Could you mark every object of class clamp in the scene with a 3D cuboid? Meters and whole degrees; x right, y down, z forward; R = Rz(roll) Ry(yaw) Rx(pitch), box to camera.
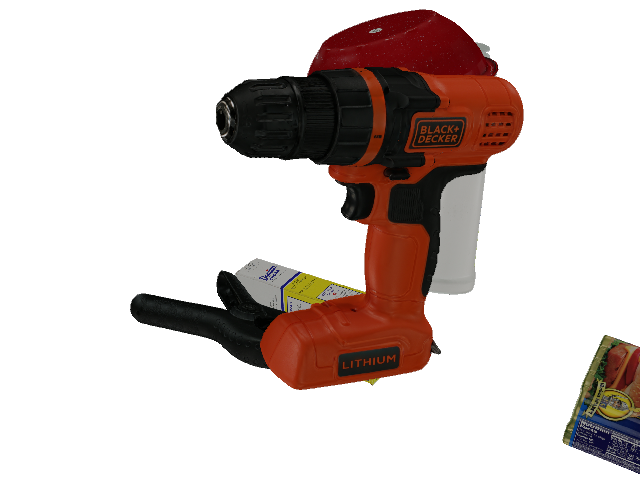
[{"bbox_3d":[-0.062,0.068,0.907,0.172,0.039,0.120,21,28,24],"label":"clamp"}]

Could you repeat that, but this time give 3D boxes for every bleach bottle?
[{"bbox_3d":[0.140,-0.076,1.092,0.068,0.251,0.102,4,30,-2],"label":"bleach bottle"}]

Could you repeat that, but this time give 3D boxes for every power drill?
[{"bbox_3d":[0.018,-0.007,0.603,0.184,0.188,0.057,-4,32,-28],"label":"power drill"}]

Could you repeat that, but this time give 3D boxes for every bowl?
[{"bbox_3d":[0.052,-0.138,0.825,0.162,0.055,0.162,-16,21,6],"label":"bowl"}]

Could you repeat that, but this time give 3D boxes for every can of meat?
[{"bbox_3d":[0.237,0.125,0.798,0.084,0.057,0.102,20,41,20],"label":"can of meat"}]

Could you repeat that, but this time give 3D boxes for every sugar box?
[{"bbox_3d":[-0.008,0.086,1.164,0.176,0.093,0.048,19,38,31],"label":"sugar box"}]
